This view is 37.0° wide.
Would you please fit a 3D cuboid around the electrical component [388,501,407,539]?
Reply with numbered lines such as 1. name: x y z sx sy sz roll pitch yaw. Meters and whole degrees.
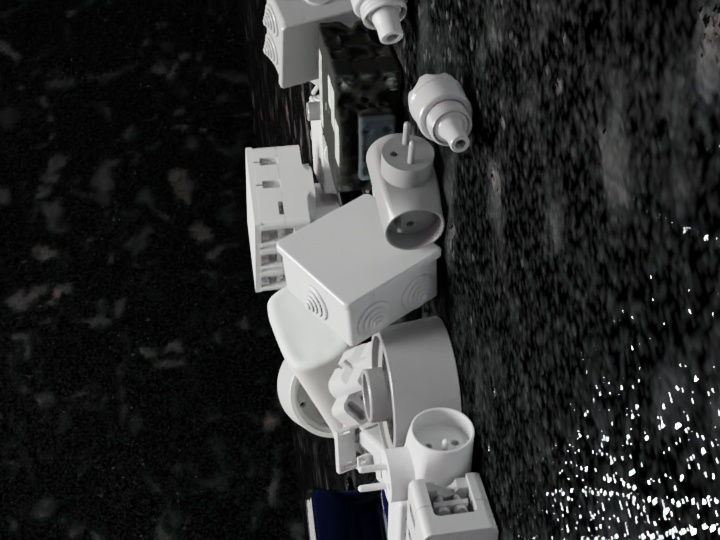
1. electrical component: 0.045 0.179 0.839 0.075 0.047 0.083 -105 12 -51

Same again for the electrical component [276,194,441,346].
1. electrical component: 0.000 0.000 0.794 0.100 0.100 0.048 40 149 37

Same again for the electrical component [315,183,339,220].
1. electrical component: -0.022 -0.045 1.132 0.113 0.057 0.078 -116 22 -69

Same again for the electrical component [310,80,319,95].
1. electrical component: -0.031 -0.208 1.068 0.079 0.044 0.077 -50 41 44

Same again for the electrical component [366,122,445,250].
1. electrical component: 0.033 -0.068 0.760 0.079 0.043 0.077 93 168 -50

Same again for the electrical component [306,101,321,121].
1. electrical component: -0.019 -0.150 1.006 0.043 0.062 0.043 174 90 -82

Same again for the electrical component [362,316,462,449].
1. electrical component: 0.034 0.091 0.805 0.108 0.060 0.108 174 90 -82

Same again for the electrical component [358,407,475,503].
1. electrical component: 0.038 0.139 0.743 0.044 0.079 0.077 -107 14 -52

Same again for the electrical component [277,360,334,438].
1. electrical component: -0.030 0.127 1.152 0.060 0.108 0.108 -156 60 -74

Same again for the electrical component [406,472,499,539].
1. electrical component: 0.061 0.188 0.719 0.055 0.050 0.089 -105 12 -51

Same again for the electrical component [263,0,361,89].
1. electrical component: -0.038 -0.219 0.971 0.099 0.100 0.048 99 150 -63

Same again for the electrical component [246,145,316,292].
1. electrical component: -0.082 -0.051 1.106 0.150 0.062 0.089 100 163 -63

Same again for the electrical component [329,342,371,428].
1. electrical component: 0.016 0.090 0.893 0.057 0.058 0.078 -27 27 48

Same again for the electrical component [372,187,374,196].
1. electrical component: 0.026 -0.067 0.843 0.035 0.035 0.061 135 131 -80

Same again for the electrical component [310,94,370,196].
1. electrical component: -0.022 -0.130 1.097 0.099 0.048 0.099 -114 20 -67

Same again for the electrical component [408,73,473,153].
1. electrical component: 0.051 -0.091 0.643 0.061 0.035 0.035 -109 15 -49

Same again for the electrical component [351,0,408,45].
1. electrical component: 0.016 -0.197 0.792 0.048 0.048 0.062 105 151 -69

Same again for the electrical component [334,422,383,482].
1. electrical component: 0.021 0.149 0.918 0.064 0.081 0.042 34 133 51
